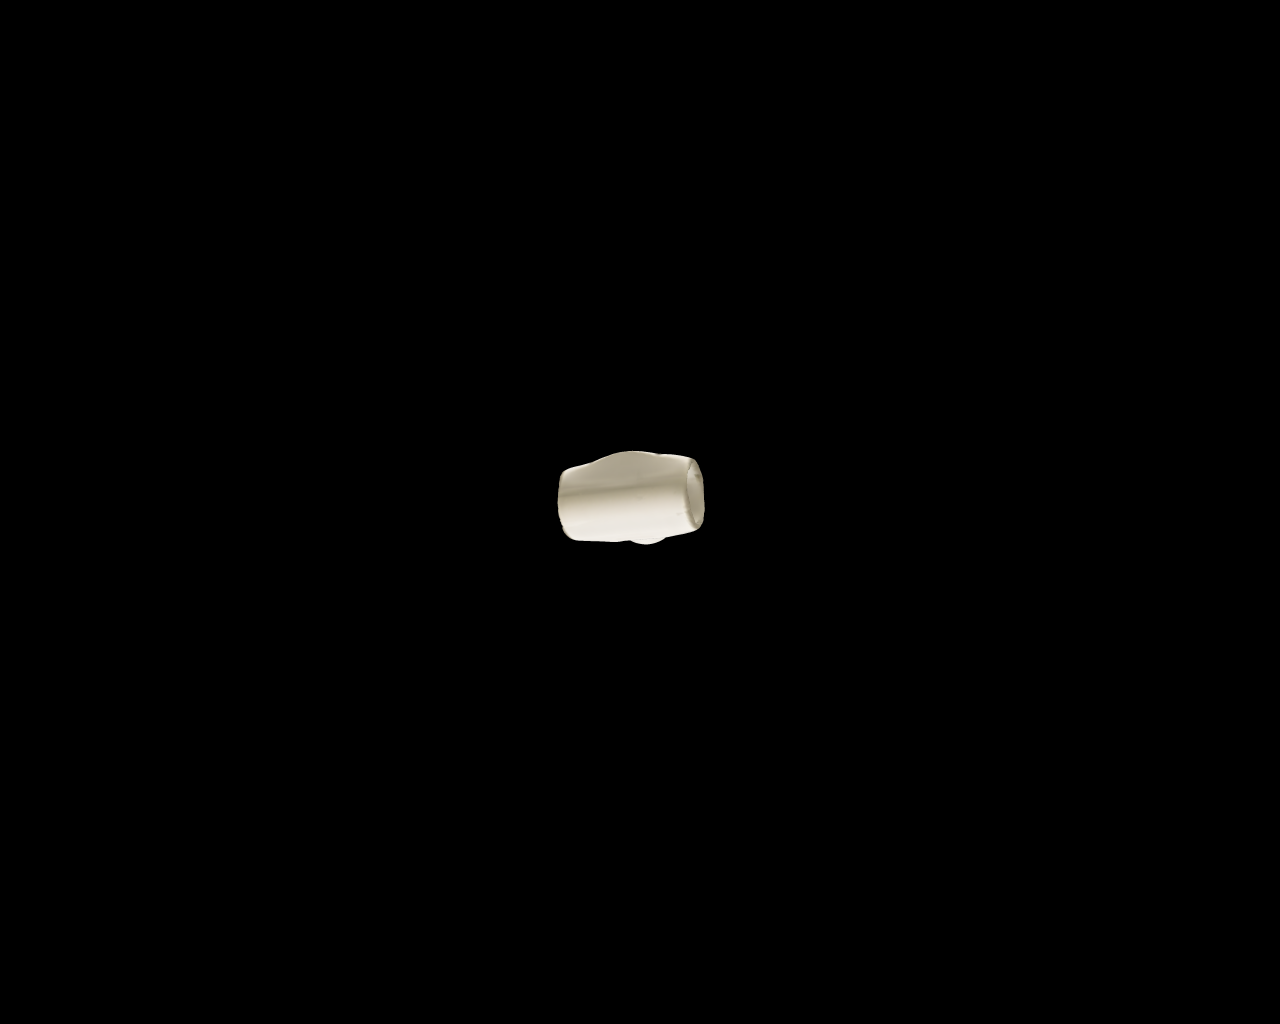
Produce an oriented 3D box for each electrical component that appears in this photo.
[{"bbox_3d":[0.001,-0.003,0.650,0.077,0.043,0.079,-6,-19,16],"label":"electrical component"}]
